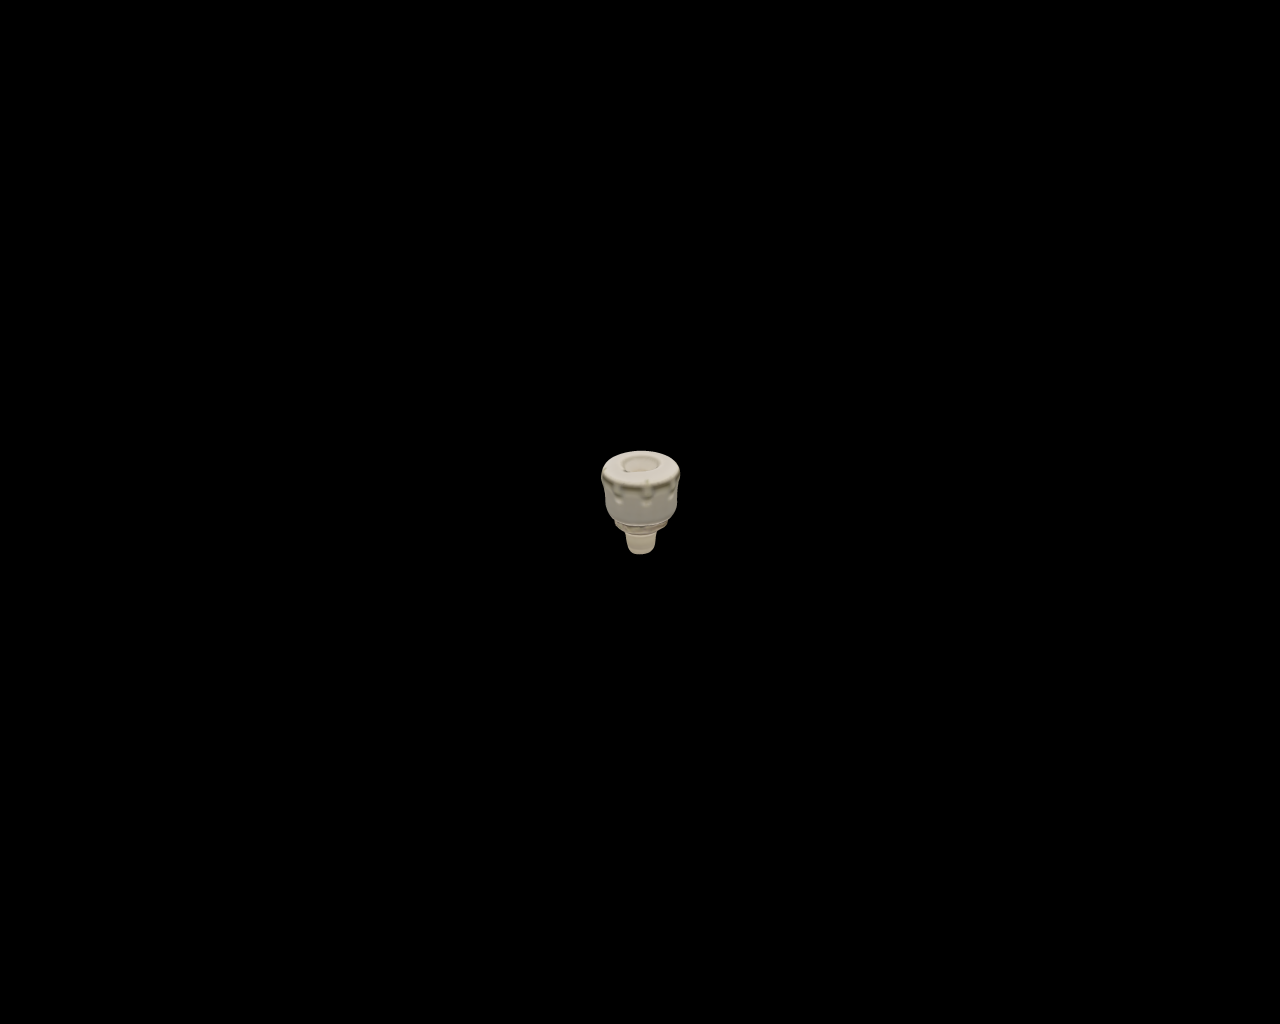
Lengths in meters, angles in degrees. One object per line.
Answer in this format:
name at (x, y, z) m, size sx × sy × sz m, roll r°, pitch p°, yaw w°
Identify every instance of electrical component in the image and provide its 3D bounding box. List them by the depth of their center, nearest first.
electrical component at (0.001, -0.003, 0.650) m, size 0.048 × 0.062 × 0.048 m, roll 0°, pitch 27°, yaw 0°
